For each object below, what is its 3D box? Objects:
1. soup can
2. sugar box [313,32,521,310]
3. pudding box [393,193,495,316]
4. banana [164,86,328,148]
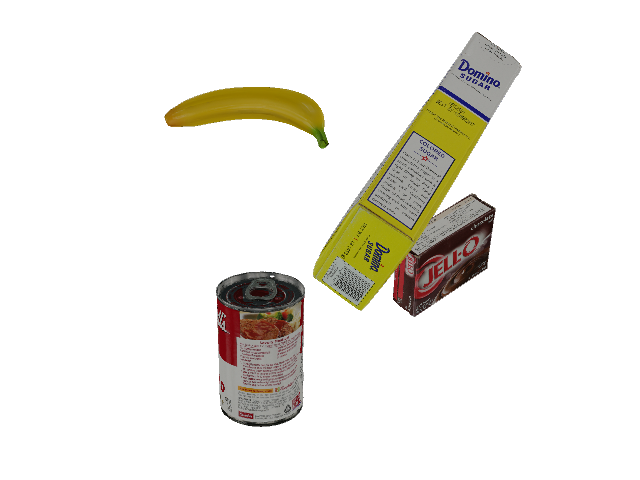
[{"bbox_3d":[-0.046,0.084,0.827,0.068,0.102,0.068,0,22,0],"label":"soup can"},{"bbox_3d":[0.064,-0.046,0.682,0.048,0.176,0.093,36,-34,2],"label":"sugar box"},{"bbox_3d":[0.127,0.015,1.104,0.113,0.090,0.039,-33,54,-28],"label":"pudding box"},{"bbox_3d":[-0.077,-0.147,1.208,0.198,0.037,0.069,8,42,17],"label":"banana"}]
